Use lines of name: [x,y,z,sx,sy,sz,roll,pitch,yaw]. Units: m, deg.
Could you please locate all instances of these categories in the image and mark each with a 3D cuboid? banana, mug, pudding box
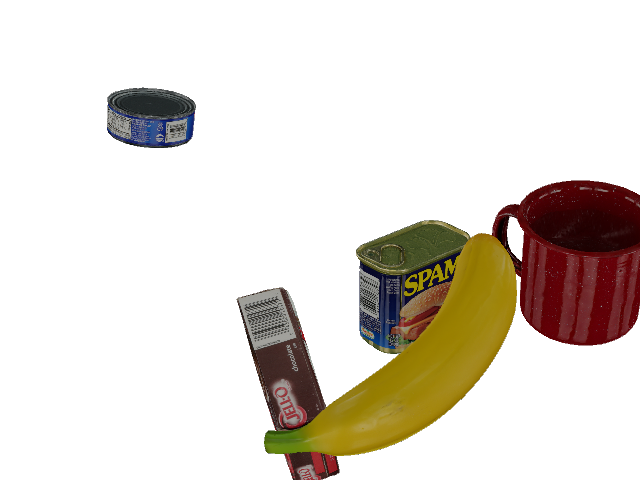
banana: [0.057,0.052,0.551,0.070,0.037,0.197,22,44,34]
mug: [0.169,0.013,0.732,0.117,0.081,0.093,22,41,32]
pudding box: [-0.022,0.102,0.747,0.039,0.113,0.090,-15,-37,-5]

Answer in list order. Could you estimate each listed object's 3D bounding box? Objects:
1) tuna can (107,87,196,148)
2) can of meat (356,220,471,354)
tuna can: [-0.166,-0.120,1.045,0.086,0.034,0.086,6,25,-3]
can of meat: [0.080,0.040,0.921,0.101,0.084,0.058,-21,33,-35]
